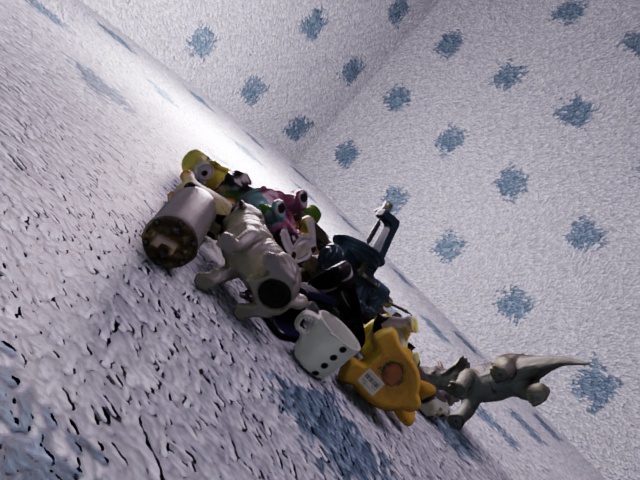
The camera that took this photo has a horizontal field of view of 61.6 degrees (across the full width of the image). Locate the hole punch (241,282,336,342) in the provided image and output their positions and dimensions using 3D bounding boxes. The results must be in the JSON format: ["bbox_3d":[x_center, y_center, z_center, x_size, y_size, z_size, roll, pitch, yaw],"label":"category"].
[{"bbox_3d":[-0.049,0.099,0.896,0.116,0.092,0.142,43,11,30],"label":"hole punch"}]

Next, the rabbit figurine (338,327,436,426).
[{"bbox_3d":[0.120,0.231,0.926,0.162,0.122,0.173,37,-11,1],"label":"rabbit figurine"}]

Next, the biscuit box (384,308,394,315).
[{"bbox_3d":[0.124,0.175,1.381,0.202,0.063,0.059,41,9,-6],"label":"biscuit box"}]

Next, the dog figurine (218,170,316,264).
[{"bbox_3d":[-0.124,-0.044,1.084,0.219,0.108,0.191,9,-60,38],"label":"dog figurine"}]

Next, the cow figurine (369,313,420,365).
[{"bbox_3d":[0.142,0.229,1.051,0.098,0.167,0.068,0,-5,21],"label":"cow figurine"}]

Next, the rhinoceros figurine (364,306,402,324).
[{"bbox_3d":[0.114,0.165,1.264,0.190,0.073,0.112,41,-13,24],"label":"rhinoceros figurine"}]

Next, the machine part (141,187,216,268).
[{"bbox_3d":[-0.202,-0.023,0.791,0.079,0.079,0.243,41,13,-13],"label":"machine part"}]

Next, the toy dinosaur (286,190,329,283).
[{"bbox_3d":[-0.031,0.012,1.254,0.198,0.105,0.472,38,23,-48],"label":"toy dinosaur"}]

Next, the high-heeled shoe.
[{"bbox_3d":[0.046,0.129,0.985,0.145,0.086,0.248,60,-9,13],"label":"high-heeled shoe"}]

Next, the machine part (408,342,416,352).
[{"bbox_3d":[0.199,0.271,1.319,0.084,0.039,0.139,32,6,15],"label":"machine part"}]

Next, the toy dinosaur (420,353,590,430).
[{"bbox_3d":[0.392,0.304,1.186,0.192,0.405,0.131,-27,96,-61],"label":"toy dinosaur"}]

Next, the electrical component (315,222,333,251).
[{"bbox_3d":[-0.002,-0.003,1.133,0.094,0.021,0.063,46,20,-33],"label":"electrical component"}]

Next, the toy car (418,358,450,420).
[{"bbox_3d":[0.207,0.302,1.157,0.073,0.056,0.202,28,14,-38],"label":"toy car"}]

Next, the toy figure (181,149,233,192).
[{"bbox_3d":[-0.244,-0.145,1.252,0.089,0.082,0.180,35,6,39],"label":"toy figure"}]

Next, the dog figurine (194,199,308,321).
[{"bbox_3d":[-0.086,0.023,0.832,0.172,0.121,0.191,41,23,-9],"label":"dog figurine"}]

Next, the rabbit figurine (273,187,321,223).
[{"bbox_3d":[-0.102,-0.091,1.481,0.170,0.121,0.159,38,2,-41],"label":"rabbit figurine"}]

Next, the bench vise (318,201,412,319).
[{"bbox_3d":[0.108,0.035,1.120,0.223,0.240,0.129,35,-17,-22],"label":"bench vise"}]

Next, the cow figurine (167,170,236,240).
[{"bbox_3d":[-0.179,-0.033,0.964,0.194,0.085,0.127,35,13,-25],"label":"cow figurine"}]
